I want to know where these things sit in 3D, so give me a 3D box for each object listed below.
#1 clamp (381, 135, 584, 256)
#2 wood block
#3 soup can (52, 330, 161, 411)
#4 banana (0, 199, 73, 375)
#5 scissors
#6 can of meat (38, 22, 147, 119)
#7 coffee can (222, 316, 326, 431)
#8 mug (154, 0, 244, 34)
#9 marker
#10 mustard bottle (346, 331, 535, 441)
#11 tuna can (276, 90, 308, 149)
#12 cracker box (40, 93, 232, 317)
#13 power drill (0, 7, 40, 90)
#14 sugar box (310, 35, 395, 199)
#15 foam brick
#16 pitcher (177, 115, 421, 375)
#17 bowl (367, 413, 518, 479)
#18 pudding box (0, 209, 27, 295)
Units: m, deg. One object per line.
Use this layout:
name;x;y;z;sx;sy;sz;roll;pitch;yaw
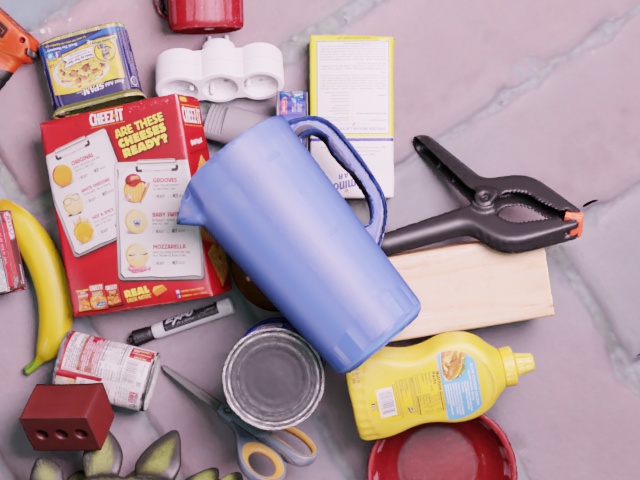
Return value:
clamp;0.168;-0.042;1.111;0.210;0.036;0.164;5;54;15
wood block;0.134;0.051;1.142;0.206;0.091;0.090;-9;90;1
soup can;-0.231;0.142;1.160;0.102;0.068;0.068;14;91;0
banana;-0.310;0.048;1.176;0.069;0.037;0.198;-9;90;1
scissors;-0.101;0.200;1.138;0.202;0.096;0.016;22;127;10
can of meat;-0.249;-0.183;1.163;0.102;0.057;0.084;-14;88;1
coffee can;-0.045;0.136;1.121;0.103;0.140;0.103;0;91;1
mug;-0.134;-0.266;1.151;0.117;0.093;0.081;1;96;32
marker;-0.154;0.092;1.182;0.121;0.020;0.020;-19;90;1
mustard bottle;0.125;0.144;1.100;0.191;0.058;0.096;-11;109;3
tuna can;-0.030;-0.118;1.145;0.033;0.086;0.086;0;91;-1
cracker box;-0.195;-0.035;1.143;0.164;0.072;0.214;-10;90;15
power drill;-0.413;-0.187;1.167;0.184;0.057;0.188;41;94;-3
sugar box;0.034;-0.133;1.165;0.093;0.048;0.176;1;94;1
foam brick;-0.265;0.187;1.123;0.078;0.051;0.053;-4;126;12
pitcher;-0.007;0.001;1.043;0.149;0.144;0.243;-42;85;25
bowl;0.130;0.250;1.161;0.162;0.055;0.162;0;91;1
pudding box;-0.382;0.021;1.162;0.114;0.039;0.090;-11;89;18
